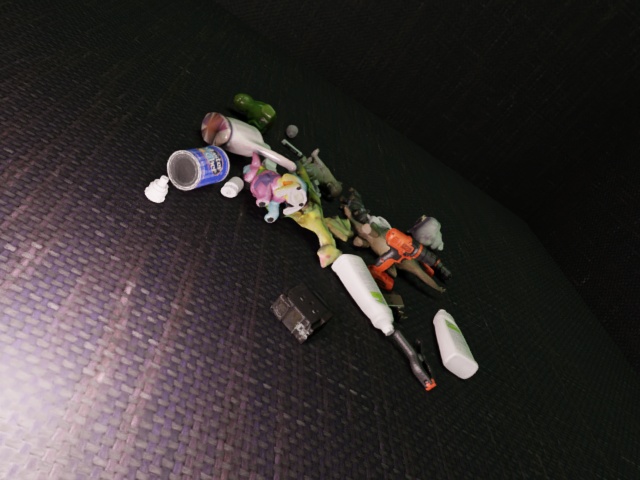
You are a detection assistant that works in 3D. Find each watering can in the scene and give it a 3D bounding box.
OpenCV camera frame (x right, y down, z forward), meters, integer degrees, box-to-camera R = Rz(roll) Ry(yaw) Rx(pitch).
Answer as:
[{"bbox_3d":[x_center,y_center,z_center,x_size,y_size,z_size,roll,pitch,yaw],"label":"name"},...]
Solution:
[{"bbox_3d":[-0.239,-0.314,1.641,0.223,0.103,0.352,11,19,-48],"label":"watering can"}]

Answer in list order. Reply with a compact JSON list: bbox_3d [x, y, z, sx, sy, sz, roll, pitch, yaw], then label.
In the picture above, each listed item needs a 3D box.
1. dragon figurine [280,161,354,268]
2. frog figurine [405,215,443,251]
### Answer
[{"bbox_3d":[0.005,-0.081,1.615,0.240,0.120,0.420,36,33,-26],"label":"dragon figurine"},{"bbox_3d":[0.454,-0.015,2.124,0.159,0.121,0.140,48,57,-2],"label":"frog figurine"}]
